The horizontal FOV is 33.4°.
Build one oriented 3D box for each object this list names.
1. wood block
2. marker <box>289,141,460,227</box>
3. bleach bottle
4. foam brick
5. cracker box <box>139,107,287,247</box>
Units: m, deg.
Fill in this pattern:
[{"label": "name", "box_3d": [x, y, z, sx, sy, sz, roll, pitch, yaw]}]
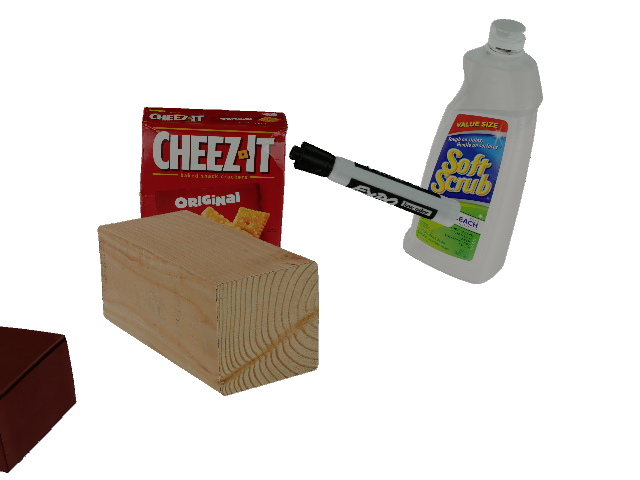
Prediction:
[{"label": "wood block", "box_3d": [-0.096, 0.043, 0.873, 0.090, 0.090, 0.206, -12, 19, -34]}, {"label": "marker", "box_3d": [0.036, -0.038, 0.709, 0.121, 0.020, 0.020, 20, -5, -14]}, {"label": "bleach bottle", "box_3d": [0.143, -0.084, 0.981, 0.103, 0.251, 0.068, 27, 41, 27]}, {"label": "foam brick", "box_3d": [-0.197, 0.096, 0.664, 0.053, 0.051, 0.078, 7, 29, 21]}, {"label": "cracker box", "box_3d": [-0.125, -0.040, 1.234, 0.164, 0.214, 0.072, 1, 22, -8]}]
